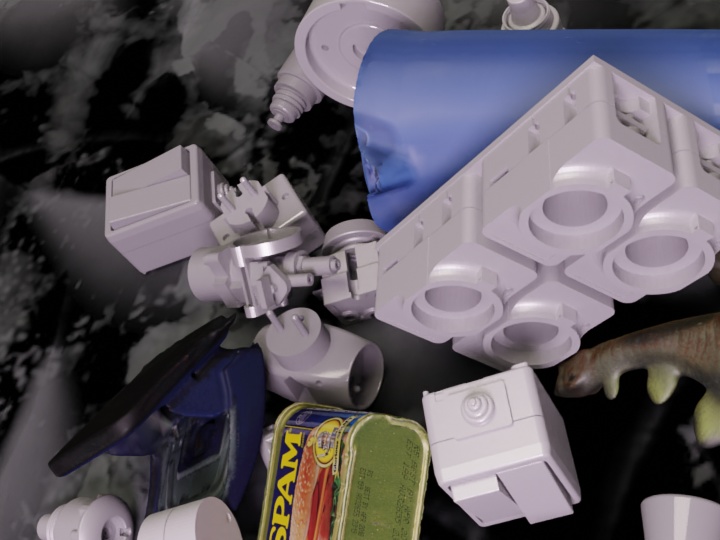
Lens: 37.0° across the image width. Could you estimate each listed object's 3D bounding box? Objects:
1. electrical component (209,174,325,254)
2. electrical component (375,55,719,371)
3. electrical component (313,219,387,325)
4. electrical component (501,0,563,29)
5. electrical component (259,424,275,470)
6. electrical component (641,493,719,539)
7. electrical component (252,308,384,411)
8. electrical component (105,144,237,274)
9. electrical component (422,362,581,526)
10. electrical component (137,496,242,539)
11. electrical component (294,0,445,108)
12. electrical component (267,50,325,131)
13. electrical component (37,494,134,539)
[{"bbox_3d":[-0.073,-0.037,0.757,0.066,0.076,0.047,-34,50,2],"label":"electrical component"},{"bbox_3d":[0.102,-0.015,0.577,0.186,0.105,0.060,-41,35,44],"label":"electrical component"},{"bbox_3d":[0.000,0.000,0.716,0.066,0.048,0.055,-17,60,16],"label":"electrical component"},{"bbox_3d":[0.120,-0.173,0.762,0.048,0.062,0.048,-13,53,18],"label":"electrical component"},{"bbox_3d":[-0.028,0.108,0.658,0.062,0.048,0.048,-27,50,-3],"label":"electrical component"},{"bbox_3d":[0.160,0.145,0.536,0.045,0.045,0.055,-1,59,26],"label":"electrical component"},{"bbox_3d":[-0.034,0.050,0.677,0.077,0.079,0.043,9,56,31],"label":"electrical component"},{"bbox_3d":[-0.140,-0.050,0.810,0.096,0.061,0.061,-19,52,14],"label":"electrical component"},{"bbox_3d":[0.076,0.097,0.578,0.062,0.096,0.061,-18,55,15],"label":"electrical component"},{"bbox_3d":[-0.063,0.189,0.579,0.074,0.052,0.138,-20,86,17],"label":"electrical component"},{"bbox_3d":[0.011,-0.176,0.793,0.108,0.108,0.060,-3,52,25],"label":"electrical component"},{"bbox_3d":[-0.047,-0.143,0.840,0.040,0.040,0.078,18,68,35],"label":"electrical component"},{"bbox_3d":[-0.181,0.168,0.694,0.062,0.048,0.048,-4,57,32],"label":"electrical component"}]
